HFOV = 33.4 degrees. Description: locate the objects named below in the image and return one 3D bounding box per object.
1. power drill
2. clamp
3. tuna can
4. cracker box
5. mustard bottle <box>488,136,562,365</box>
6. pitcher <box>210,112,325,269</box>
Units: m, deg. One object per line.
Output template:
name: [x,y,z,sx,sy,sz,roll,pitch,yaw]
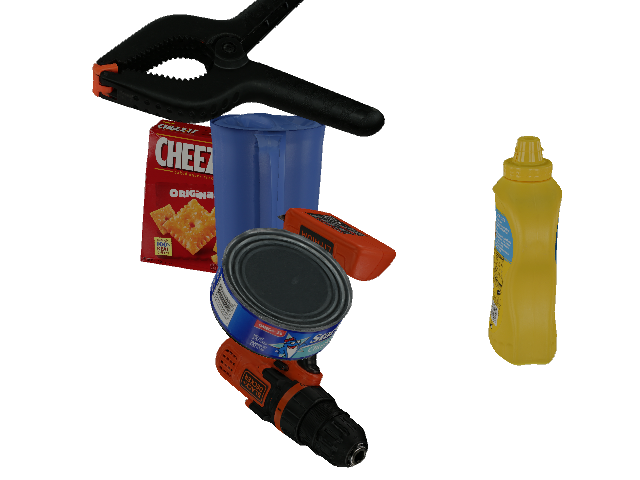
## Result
power drill: [-0.004,0.079,0.921,0.185,0.188,0.057,32,16,39]
clamp: [-0.062,-0.126,0.797,0.209,0.165,0.036,-17,-27,-21]
tuna can: [-0.025,0.034,0.670,0.086,0.086,0.034,0,-44,-30]
cracker box: [-0.181,-0.062,1.617,0.164,0.214,0.072,10,20,6]
mustard bottle: [0.177,0.004,0.927,0.058,0.192,0.096,-2,18,2]
pitcher: [-0.063,-0.024,1.244,0.145,0.243,0.148,13,19,38]
